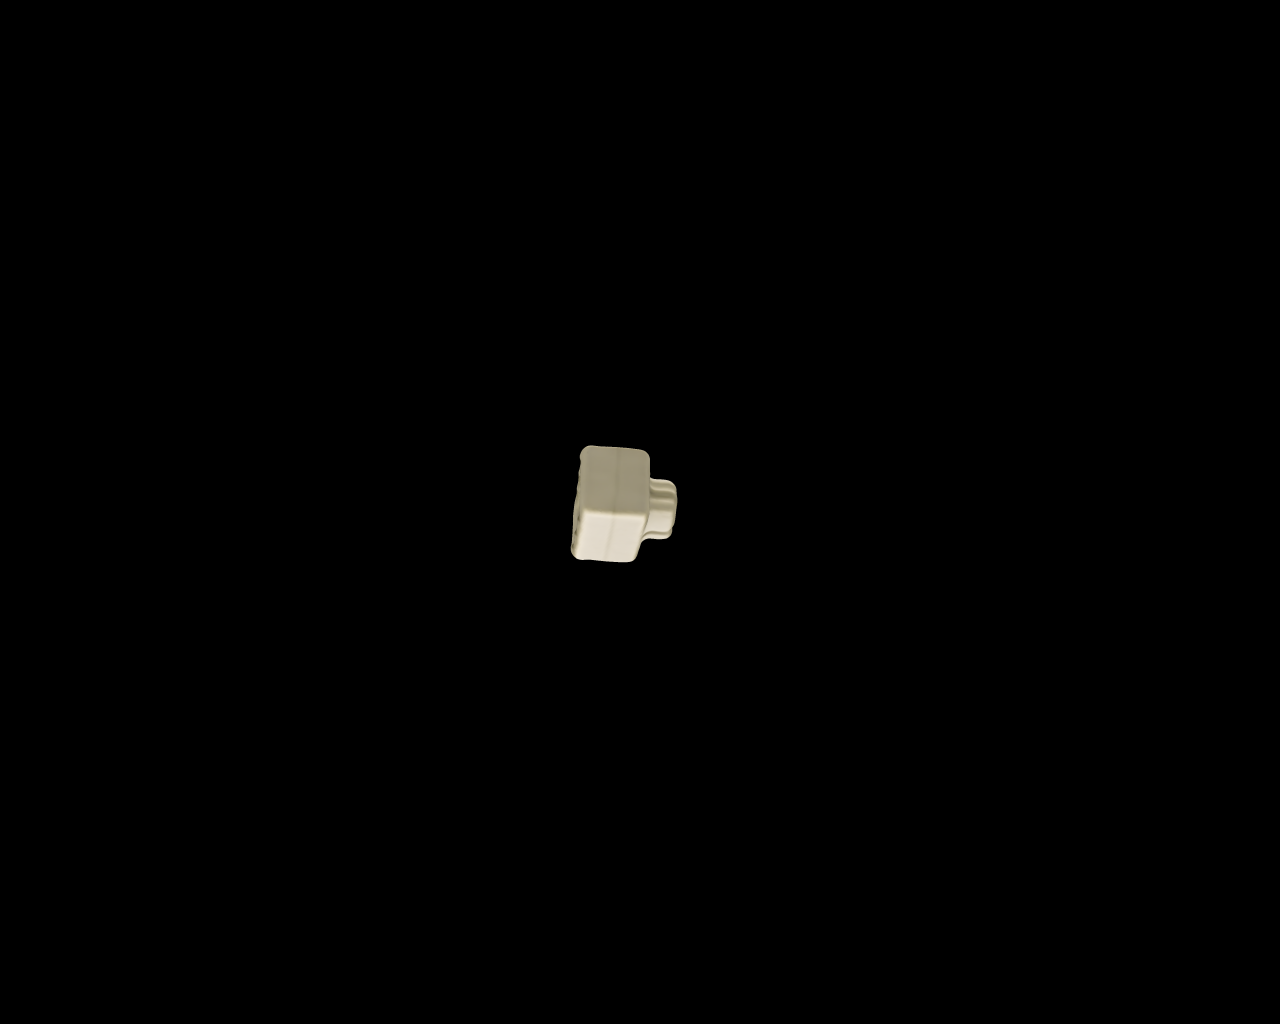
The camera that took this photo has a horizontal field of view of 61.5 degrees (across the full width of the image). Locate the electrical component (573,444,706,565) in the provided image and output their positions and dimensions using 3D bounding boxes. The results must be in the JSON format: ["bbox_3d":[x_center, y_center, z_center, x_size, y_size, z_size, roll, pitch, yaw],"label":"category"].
[{"bbox_3d":[0.001,-0.003,0.650,0.077,0.047,0.065,4,-29,-6],"label":"electrical component"}]
